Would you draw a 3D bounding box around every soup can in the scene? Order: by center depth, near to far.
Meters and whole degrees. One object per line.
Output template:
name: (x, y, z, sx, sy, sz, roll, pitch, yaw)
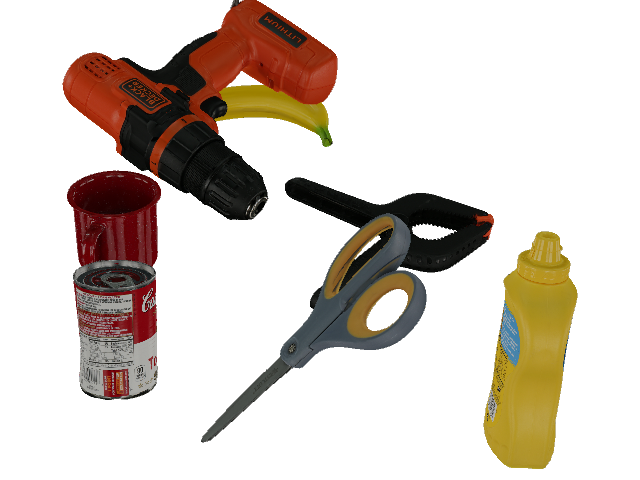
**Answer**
soup can: (-0.172, 0.075, 0.901, 0.068, 0.102, 0.068, 1, 18, -1)

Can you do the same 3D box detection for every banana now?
banana: (-0.072, -0.148, 1.201, 0.198, 0.037, 0.069, 8, 42, 18)

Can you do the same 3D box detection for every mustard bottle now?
mustard bottle: (0.173, 0.083, 0.872, 0.058, 0.192, 0.096, 3, 24, 2)

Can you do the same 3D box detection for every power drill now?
power drill: (-0.071, -0.106, 0.810, 0.184, 0.057, 0.187, 38, 46, 17)

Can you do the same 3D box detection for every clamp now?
clamp: (0.072, 0.002, 1.065, 0.210, 0.164, 0.036, 1, -40, -6)

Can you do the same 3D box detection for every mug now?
mug: (-0.210, -0.008, 1.076, 0.093, 0.081, 0.117, 8, 33, 8)

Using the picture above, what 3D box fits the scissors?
scissors: (-0.002, 0.074, 0.669, 0.016, 0.202, 0.096, 30, 9, -36)
